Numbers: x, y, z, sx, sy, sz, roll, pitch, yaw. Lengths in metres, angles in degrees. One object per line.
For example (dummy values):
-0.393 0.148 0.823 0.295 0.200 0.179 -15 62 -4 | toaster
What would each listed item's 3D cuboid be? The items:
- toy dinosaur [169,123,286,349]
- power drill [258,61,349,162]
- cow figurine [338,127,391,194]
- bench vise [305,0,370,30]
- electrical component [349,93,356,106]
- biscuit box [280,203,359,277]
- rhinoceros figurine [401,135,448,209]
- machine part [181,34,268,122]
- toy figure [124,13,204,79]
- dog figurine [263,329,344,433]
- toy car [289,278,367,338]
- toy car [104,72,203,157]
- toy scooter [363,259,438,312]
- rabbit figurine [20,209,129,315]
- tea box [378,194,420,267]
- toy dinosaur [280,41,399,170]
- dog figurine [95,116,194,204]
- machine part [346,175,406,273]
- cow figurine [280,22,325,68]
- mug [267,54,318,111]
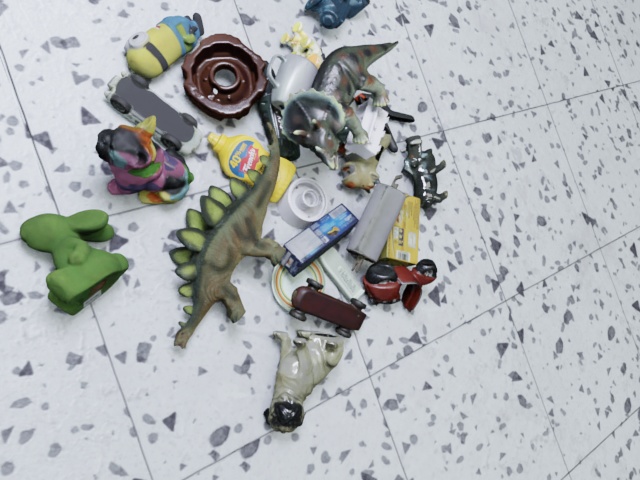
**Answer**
-0.167 -0.009 1.049 0.198 0.105 0.471 35 70 -18 | toy dinosaur
-0.038 -0.293 1.215 0.207 0.086 0.232 -4 82 -33 | power drill
0.108 -0.198 1.283 0.127 0.085 0.195 38 62 -11 | cow figurine
0.016 -0.633 1.304 0.240 0.129 0.223 39 63 -25 | bench vise
0.051 -0.352 1.316 0.063 0.021 0.094 43 62 -15 | electrical component
-0.002 -0.004 1.160 0.059 0.062 0.203 46 50 10 | biscuit box
0.260 -0.172 1.374 0.112 0.073 0.190 -6 84 -21 | rhinoceros figurine
-0.199 -0.335 1.122 0.179 0.056 0.179 2 79 -11 | machine part
-0.308 -0.394 1.082 0.180 0.082 0.089 -42 99 -33 | toy figure
-0.025 0.286 1.094 0.172 0.121 0.190 5 90 -26 | dog figurine
0.019 0.146 1.144 0.202 0.053 0.089 26 88 -38 | toy car
-0.324 -0.246 1.054 0.201 0.056 0.073 37 69 -17 | toy car
0.183 0.114 1.247 0.184 0.075 0.135 -6 125 -16 | toy scooter
-0.420 0.013 0.905 0.170 0.121 0.159 46 66 3 | rabbit figurine
0.182 -0.025 1.290 0.098 0.068 0.169 15 71 -29 | tea box
0.044 -0.316 1.119 0.192 0.131 0.405 43 61 -48 | toy dinosaur
-0.299 -0.139 0.948 0.191 0.219 0.108 12 76 -27 | dog figurine
0.127 -0.038 1.211 0.079 0.079 0.243 27 83 -23 | machine part
-0.022 -0.416 1.229 0.098 0.068 0.167 27 31 -46 | cow figurine
-0.066 -0.327 1.123 0.109 0.081 0.107 31 73 -42 | mug
